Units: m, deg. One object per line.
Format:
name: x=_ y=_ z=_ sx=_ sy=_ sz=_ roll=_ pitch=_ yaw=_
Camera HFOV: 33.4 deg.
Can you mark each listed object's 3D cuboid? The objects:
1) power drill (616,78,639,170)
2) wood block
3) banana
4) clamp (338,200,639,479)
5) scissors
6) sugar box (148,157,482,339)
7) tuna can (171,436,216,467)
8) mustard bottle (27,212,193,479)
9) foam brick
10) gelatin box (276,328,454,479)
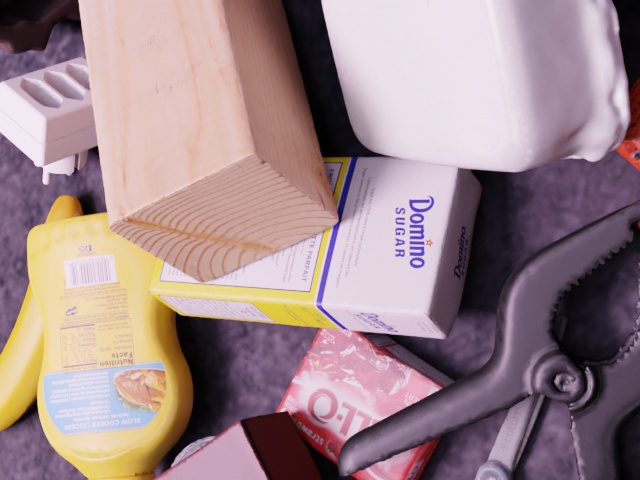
power drill: x=0.210 y=-0.078 z=0.434 sx=0.185 sy=0.057 sz=0.187 roll=-60 pitch=19 yaw=22
wood block: x=-0.069 y=-0.094 z=0.592 sx=0.090 sy=0.090 sz=0.206 roll=-24 pitch=59 yaw=18
banana: x=-0.202 y=0.065 z=0.725 sx=0.070 sy=0.037 sz=0.198 roll=40 pitch=106 yaw=25
clamp: x=0.111 y=0.070 z=0.537 sx=0.164 sy=0.036 sz=0.210 roll=21 pitch=96 yaw=10
scissors: x=0.075 y=0.134 z=0.579 sx=0.096 sy=0.016 sz=0.202 roll=7 pitch=92 yaw=24
sugar box: x=-0.004 y=0.001 z=0.600 sx=0.176 sy=0.048 sz=0.093 roll=4 pitch=68 yaw=27
tuna can: x=-0.051 y=0.159 z=0.639 sx=0.086 sy=0.033 sz=0.086 roll=-1 pitch=87 yaw=29
mustard bottle: x=-0.127 y=0.081 z=0.657 sx=0.096 sy=0.058 sz=0.191 roll=-7 pitch=81 yaw=12
foam brick: x=-0.047 y=0.137 z=0.588 sx=0.078 sy=0.051 sz=0.053 roll=-36 pitch=72 yaw=22
gelatin box: x=0.027 y=0.093 z=0.600 sx=0.089 sy=0.030 sz=0.073 roll=33 pitch=104 yaw=26
